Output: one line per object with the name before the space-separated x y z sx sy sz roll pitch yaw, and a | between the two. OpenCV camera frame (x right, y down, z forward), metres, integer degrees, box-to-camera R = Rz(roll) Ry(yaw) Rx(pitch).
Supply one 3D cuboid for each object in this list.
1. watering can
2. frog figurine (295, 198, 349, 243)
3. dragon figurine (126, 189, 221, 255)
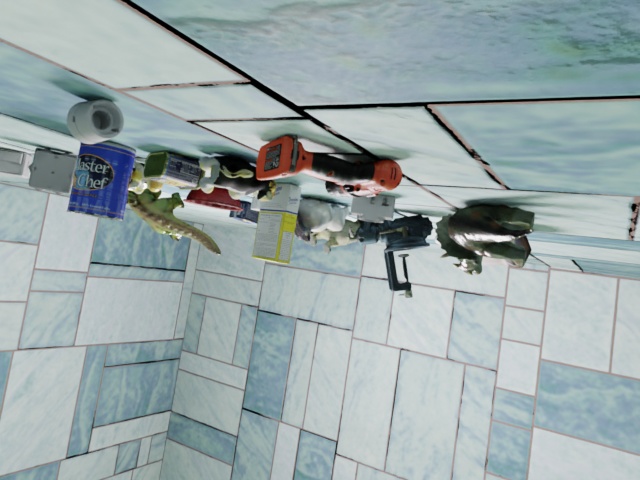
watering can | 0.447 0.017 1.366 0.224 0.104 0.346 5 175 37
frog figurine | 0.004 -0.069 1.362 0.160 0.123 0.136 -28 177 -17
dragon figurine | -0.451 -0.081 1.319 0.414 0.122 0.241 31 -173 26
